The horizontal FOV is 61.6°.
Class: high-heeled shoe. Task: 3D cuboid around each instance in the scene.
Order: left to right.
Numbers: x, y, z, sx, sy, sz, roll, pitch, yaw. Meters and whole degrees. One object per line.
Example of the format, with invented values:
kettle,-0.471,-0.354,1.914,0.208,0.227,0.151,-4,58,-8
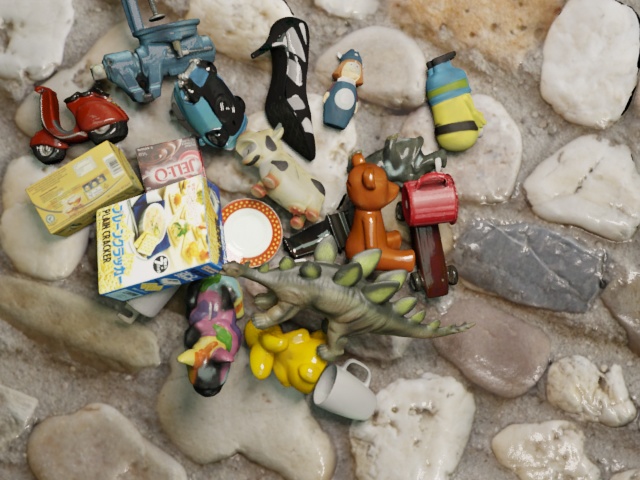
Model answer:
high-heeled shoe,-0.035,-0.283,1.003,0.145,0.086,0.248,-40,114,-31

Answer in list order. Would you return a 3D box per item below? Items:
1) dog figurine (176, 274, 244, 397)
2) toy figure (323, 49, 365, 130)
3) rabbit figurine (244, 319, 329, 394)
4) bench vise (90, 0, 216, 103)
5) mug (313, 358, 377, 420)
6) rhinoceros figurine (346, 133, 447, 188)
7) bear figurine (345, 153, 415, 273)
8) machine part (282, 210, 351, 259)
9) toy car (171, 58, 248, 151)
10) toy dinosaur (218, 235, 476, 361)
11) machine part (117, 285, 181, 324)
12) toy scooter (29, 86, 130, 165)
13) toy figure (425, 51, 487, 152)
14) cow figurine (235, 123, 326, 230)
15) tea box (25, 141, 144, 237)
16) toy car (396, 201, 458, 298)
dog figurine,-0.186,0.156,0.920,0.108,0.219,0.191,3,93,-8
toy figure,0.049,-0.284,1.002,0.064,0.058,0.154,16,89,-43
rabbit figurine,-0.072,0.204,0.977,0.173,0.162,0.122,35,102,13
bench vise,-0.305,-0.367,0.931,0.224,0.129,0.240,-16,111,-11
mug,0.058,0.283,1.015,0.107,0.081,0.109,33,84,-16
rhinoceros figurine,0.142,-0.140,1.004,0.190,0.073,0.112,-17,92,-3
bear figurine,0.104,-0.048,0.948,0.132,0.120,0.195,0,114,-14
machine part,-0.002,-0.003,1.017,0.139,0.039,0.084,-17,98,-5
toy car,-0.209,-0.232,0.950,0.103,0.161,0.109,-5,51,33
toy dinosaur,0.053,0.109,0.911,0.471,0.105,0.198,23,122,-26
machine part,-0.279,0.054,0.980,0.079,0.079,0.243,38,89,-5
toy scooter,-0.441,-0.223,0.961,0.184,0.075,0.135,-18,93,1
toy figure,0.243,-0.253,1.005,0.089,0.082,0.180,-21,98,8
cow figurine,-0.070,-0.125,0.976,0.195,0.085,0.127,39,49,-16
tea box,-0.419,-0.090,0.965,0.170,0.068,0.098,-30,86,-1
toy car,0.203,0.008,1.023,0.089,0.053,0.202,-11,89,-10
